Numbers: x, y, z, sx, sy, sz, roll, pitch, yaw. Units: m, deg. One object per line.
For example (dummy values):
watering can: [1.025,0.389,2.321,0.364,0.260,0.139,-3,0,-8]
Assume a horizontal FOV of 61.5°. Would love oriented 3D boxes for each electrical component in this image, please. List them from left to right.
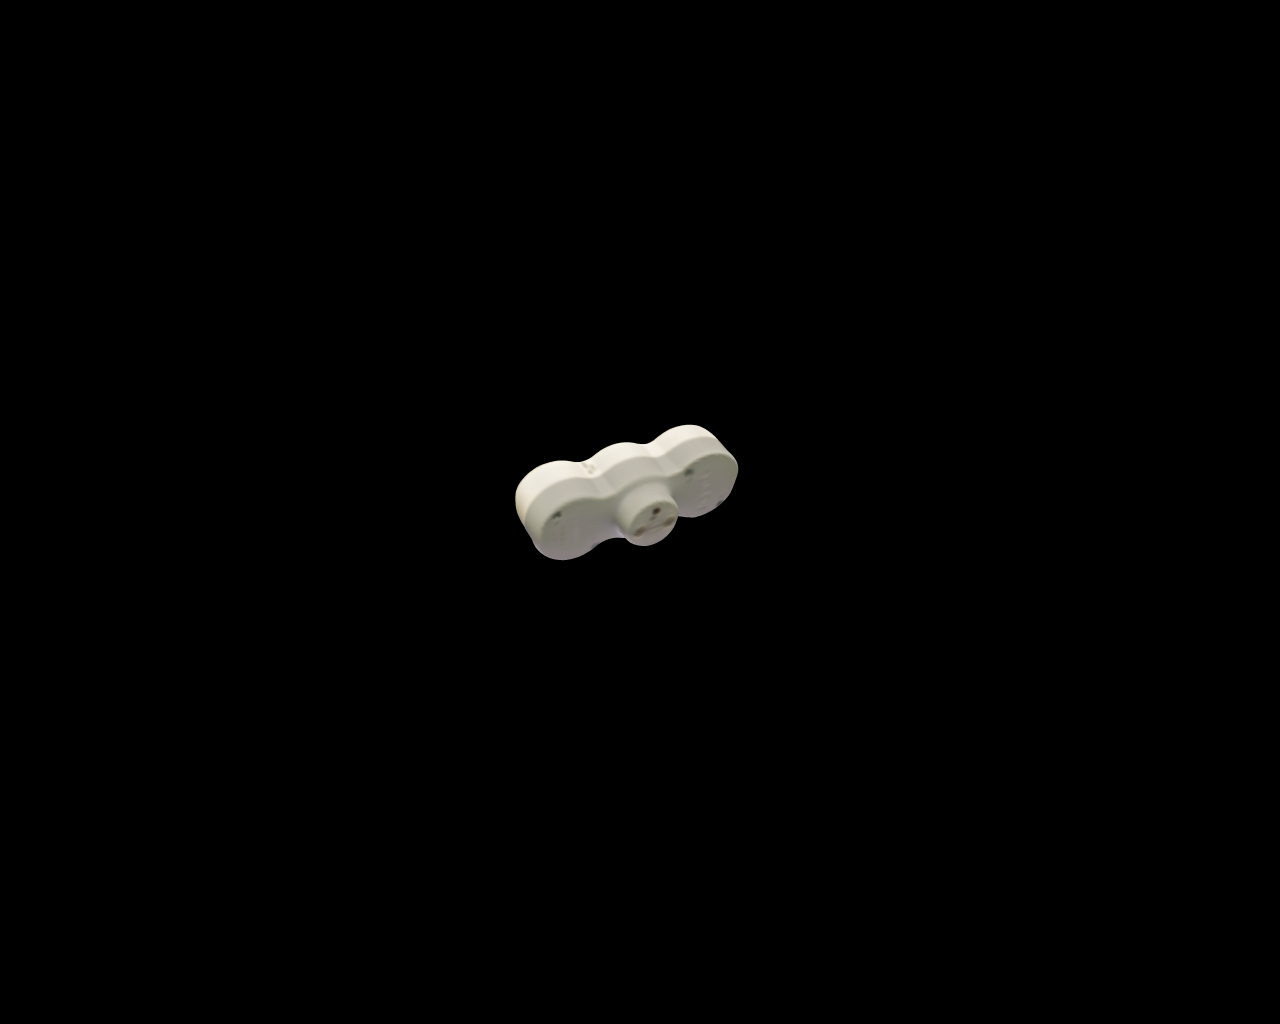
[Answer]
electrical component: [0.001,-0.003,0.650,0.138,0.052,0.074,-18,44,-19]
